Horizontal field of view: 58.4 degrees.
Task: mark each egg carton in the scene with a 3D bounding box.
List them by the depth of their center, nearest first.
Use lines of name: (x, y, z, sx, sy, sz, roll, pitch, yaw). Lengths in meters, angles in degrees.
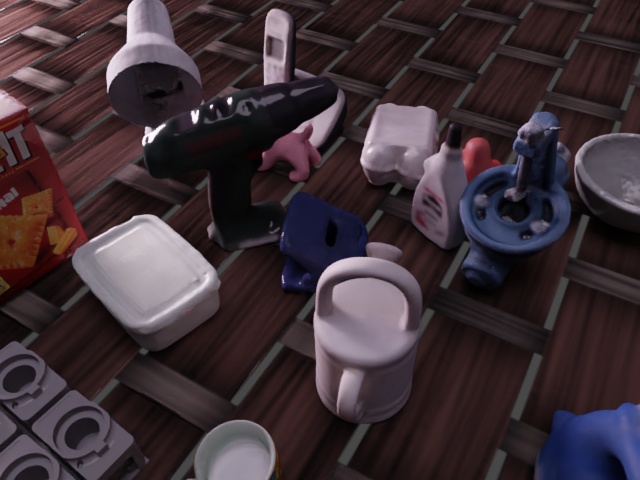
egg carton: (0.119, -0.140, 0.837, 0.107, 0.069, 0.150, 7, 47, 8)

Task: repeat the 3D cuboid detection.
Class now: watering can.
watering can: (0.043, 0.078, 0.543, 0.101, 0.194, 0.172, -6, 46, -4)

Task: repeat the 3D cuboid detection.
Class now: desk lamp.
desk lamp: (-0.227, -0.218, 0.820, 0.118, 0.214, 0.203, -10, 47, -8)

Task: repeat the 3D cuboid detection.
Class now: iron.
iron: (0.231, 0.235, 0.425, 0.118, 0.141, 0.258, 11, 47, 12)

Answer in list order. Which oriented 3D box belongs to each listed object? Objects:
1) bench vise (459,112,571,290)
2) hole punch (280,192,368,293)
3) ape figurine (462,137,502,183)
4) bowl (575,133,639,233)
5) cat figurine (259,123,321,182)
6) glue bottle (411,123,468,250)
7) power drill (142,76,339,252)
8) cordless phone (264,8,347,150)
bench vise: (0.234, -0.074, 0.667, 0.121, 0.220, 0.207, 14, 48, 15)
hole punch: (0.006, 0.002, 0.688, 0.101, 0.091, 0.108, 5, 47, 7)
ape figurine: (0.213, -0.100, 0.781, 0.077, 0.092, 0.076, 9, 47, 10)
bowl: (0.413, -0.064, 0.755, 0.167, 0.075, 0.167, -1, 46, 1)
cat figurine: (-0.065, -0.157, 0.824, 0.127, 0.118, 0.067, 16, 49, 16)
glue bottle: (0.152, -0.069, 0.697, 0.037, 0.173, 0.078, -31, 53, -25)
power drill: (-0.087, -0.089, 0.697, 0.230, 0.208, 0.075, -13, 47, -11)
cordless phone: (-0.030, -0.238, 0.855, 0.147, 0.185, 0.094, 27, 53, 25)
